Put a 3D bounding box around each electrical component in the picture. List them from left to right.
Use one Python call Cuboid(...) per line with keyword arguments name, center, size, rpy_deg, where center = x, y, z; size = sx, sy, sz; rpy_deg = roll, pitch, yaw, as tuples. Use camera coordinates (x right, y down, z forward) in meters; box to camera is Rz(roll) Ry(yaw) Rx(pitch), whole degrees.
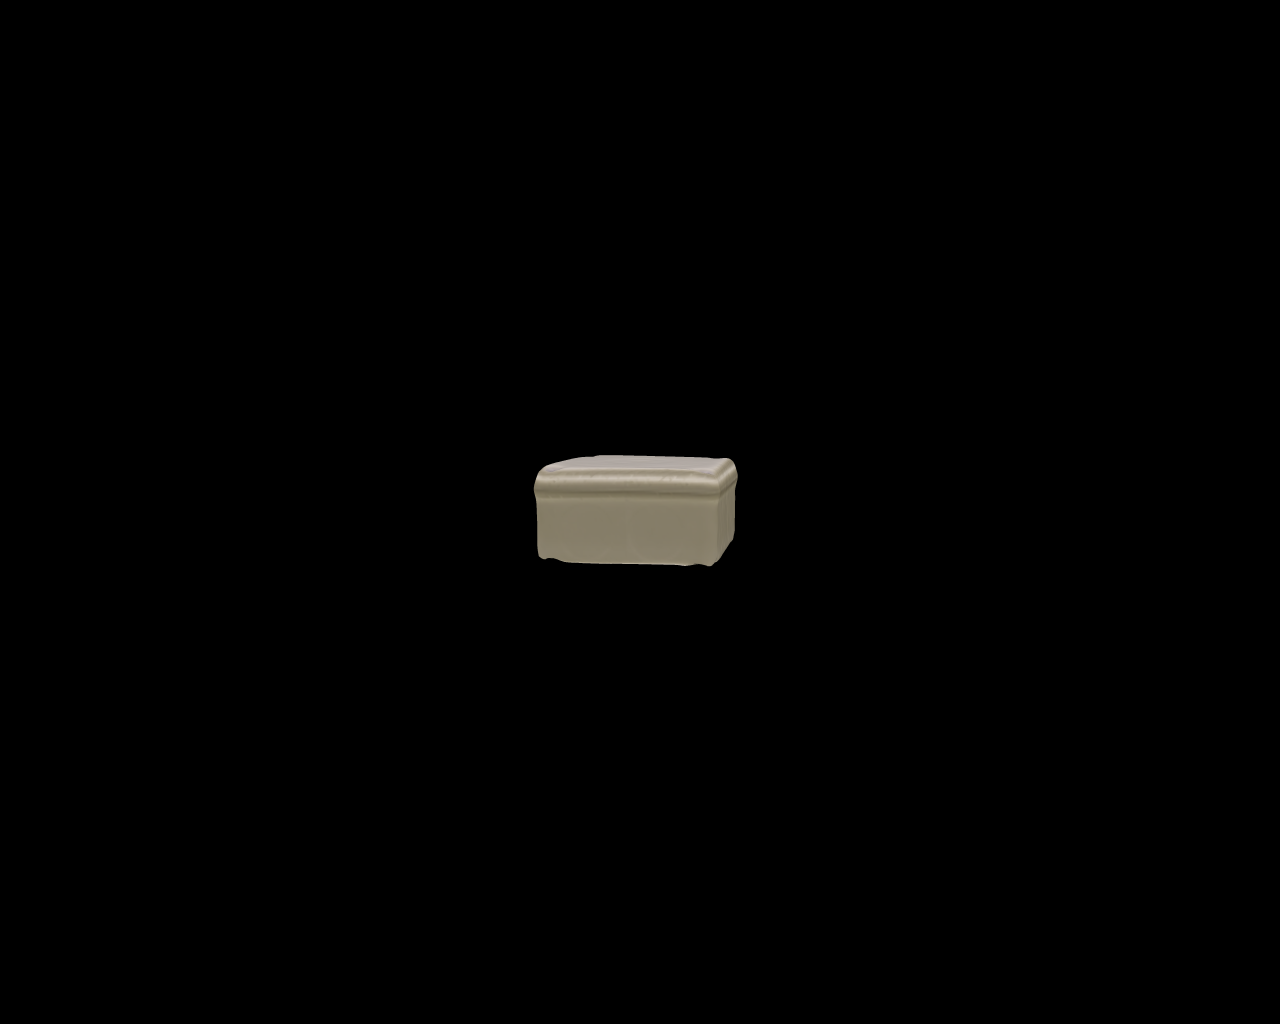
Cuboid(name="electrical component", center=(0.001, -0.003, 0.650), size=(0.109, 0.056, 0.109), rpy_deg=(1, 7, 11))
